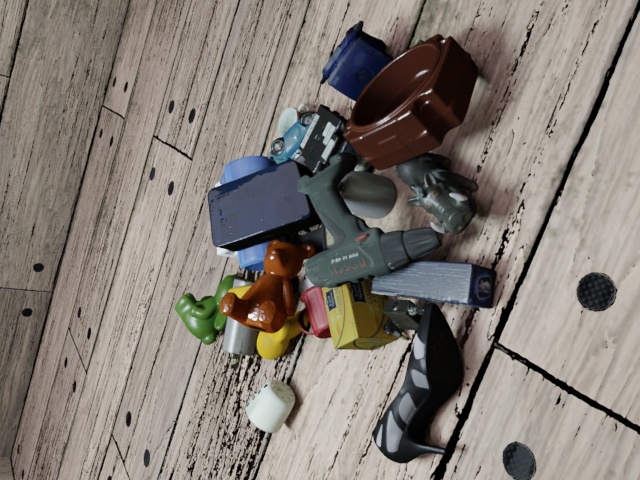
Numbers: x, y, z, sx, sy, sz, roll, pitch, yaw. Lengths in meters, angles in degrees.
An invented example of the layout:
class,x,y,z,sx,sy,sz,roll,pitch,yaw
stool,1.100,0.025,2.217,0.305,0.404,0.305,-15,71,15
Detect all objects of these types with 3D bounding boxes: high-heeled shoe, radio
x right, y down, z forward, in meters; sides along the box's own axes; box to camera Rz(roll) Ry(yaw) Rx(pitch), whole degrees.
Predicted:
class,x,y,z,sx,sy,sz,roll,pitch,yaw
high-heeled shoe,0.139,0.221,0.834,0.145,0.086,0.248,-7,79,51
radio,-0.116,-0.069,1.099,0.230,0.073,0.131,-17,76,20

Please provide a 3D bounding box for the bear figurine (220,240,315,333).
class,x,y,z,sx,sy,sz,roll,pitch,yaw
bear figurine,-0.091,0.075,1.031,0.120,0.131,0.196,13,71,21

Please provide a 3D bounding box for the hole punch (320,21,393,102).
class,x,y,z,sx,sy,sz,roll,pitch,yaw
hole punch,0.081,-0.324,1.024,0.142,0.115,0.092,-48,55,33

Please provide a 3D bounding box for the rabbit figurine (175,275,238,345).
class,x,y,z,sx,sy,sz,roll,pitch,yaw
rabbit figurine,-0.253,0.164,1.318,0.170,0.121,0.159,-45,51,16

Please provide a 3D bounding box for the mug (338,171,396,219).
class,x,y,z,sx,sy,sz,roll,pitch,yaw
mug,0.065,-0.083,0.983,0.109,0.107,0.081,-26,60,43

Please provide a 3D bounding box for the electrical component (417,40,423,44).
class,x,y,z,sx,sy,sz,roll,pitch,yaw
electrical component,0.183,-0.326,0.964,0.094,0.021,0.063,-47,48,35

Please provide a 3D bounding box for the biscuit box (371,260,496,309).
class,x,y,z,sx,sy,sz,roll,pitch,yaw
biscuit box,0.174,0.066,0.848,0.203,0.059,0.062,2,81,52

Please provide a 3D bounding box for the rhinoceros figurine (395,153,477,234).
class,x,y,z,sx,sy,sz,roll,pitch,yaw
rhinoceros figurine,0.183,-0.079,0.833,0.073,0.112,0.190,-56,35,24

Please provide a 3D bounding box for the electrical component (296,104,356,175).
class,x,y,z,sx,sy,sz,roll,pitch,yaw
electrical component,0.020,-0.180,1.018,0.114,0.058,0.134,-62,34,20

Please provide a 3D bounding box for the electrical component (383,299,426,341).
class,x,y,z,sx,sy,sz,roll,pitch,yaw
electrical component,0.144,0.132,0.868,0.102,0.078,0.045,0,58,46

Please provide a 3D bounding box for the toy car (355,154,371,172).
class,x,y,z,sx,sy,sz,roll,pitch,yaw
toy car,0.066,-0.147,1.038,0.074,0.056,0.201,48,118,46

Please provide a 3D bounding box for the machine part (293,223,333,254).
class,x,y,z,sx,sy,sz,roll,pitch,yaw
machine part,-0.002,-0.003,1.105,0.139,0.039,0.084,-24,71,44

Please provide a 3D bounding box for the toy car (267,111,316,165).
class,x,y,z,sx,sy,sz,roll,pitch,yaw
toy car,-0.022,-0.194,1.139,0.161,0.109,0.103,-38,77,26

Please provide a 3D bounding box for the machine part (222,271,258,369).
class,x,y,z,sx,sy,sz,roll,pitch,yaw
machine part,-0.175,0.176,1.243,0.079,0.079,0.243,6,87,52

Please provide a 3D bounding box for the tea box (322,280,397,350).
class,x,y,z,sx,sy,sz,roll,pitch,yaw
tea box,0.064,0.103,0.947,0.068,0.098,0.169,-36,57,42

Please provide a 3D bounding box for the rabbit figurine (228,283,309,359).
class,x,y,z,sx,sy,sz,roll,pitch,yaw
rabbit figurine,-0.099,0.169,1.146,0.162,0.122,0.173,-6,90,41

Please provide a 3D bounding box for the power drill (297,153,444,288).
class,x,y,z,sx,sy,sz,roll,pitch,yaw
power drill,0.062,-0.035,0.874,0.232,0.086,0.207,-29,80,24

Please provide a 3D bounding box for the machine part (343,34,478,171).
class,x,y,z,sx,sy,sz,roll,pitch,yaw
machine part,0.143,-0.224,0.876,0.201,0.087,0.201,-18,39,48
